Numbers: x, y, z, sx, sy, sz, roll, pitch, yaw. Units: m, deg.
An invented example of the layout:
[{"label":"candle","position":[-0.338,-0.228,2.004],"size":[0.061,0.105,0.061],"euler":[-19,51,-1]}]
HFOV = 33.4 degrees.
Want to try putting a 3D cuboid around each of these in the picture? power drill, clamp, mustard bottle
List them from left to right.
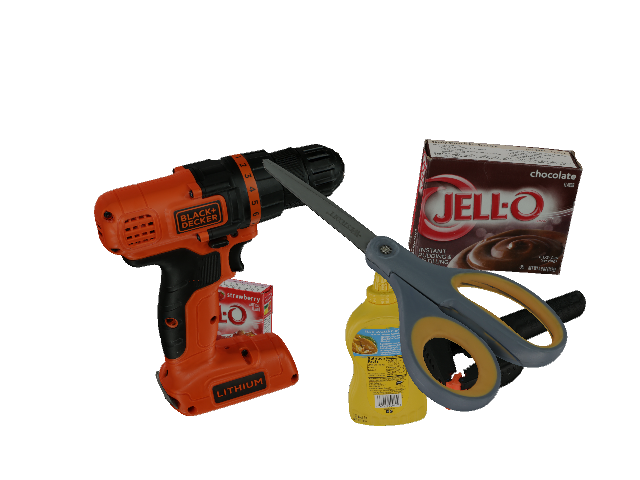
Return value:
[{"label":"power drill","position":[-0.063,0.027,0.789],"size":[0.184,0.188,0.057],"euler":[-14,27,-16]},{"label":"mustard bottle","position":[0.079,0.128,1.293],"size":[0.096,0.192,0.058],"euler":[-2,19,2]},{"label":"clamp","position":[0.139,0.084,0.988],"size":[0.165,0.036,0.209],"euler":[13,31,25]}]

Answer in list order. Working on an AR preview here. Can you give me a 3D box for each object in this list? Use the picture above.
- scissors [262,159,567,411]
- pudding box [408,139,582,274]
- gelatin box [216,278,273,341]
[{"label":"scissors","position":[0.032,0.024,0.574],"size":[0.202,0.016,0.096],"euler":[26,51,15]},{"label":"pudding box","position":[0.126,-0.024,0.783],"size":[0.113,0.090,0.039],"euler":[3,32,-3]},{"label":"gelatin box","position":[-0.090,0.074,1.002],"size":[0.089,0.073,0.030],"euler":[8,18,19]}]
